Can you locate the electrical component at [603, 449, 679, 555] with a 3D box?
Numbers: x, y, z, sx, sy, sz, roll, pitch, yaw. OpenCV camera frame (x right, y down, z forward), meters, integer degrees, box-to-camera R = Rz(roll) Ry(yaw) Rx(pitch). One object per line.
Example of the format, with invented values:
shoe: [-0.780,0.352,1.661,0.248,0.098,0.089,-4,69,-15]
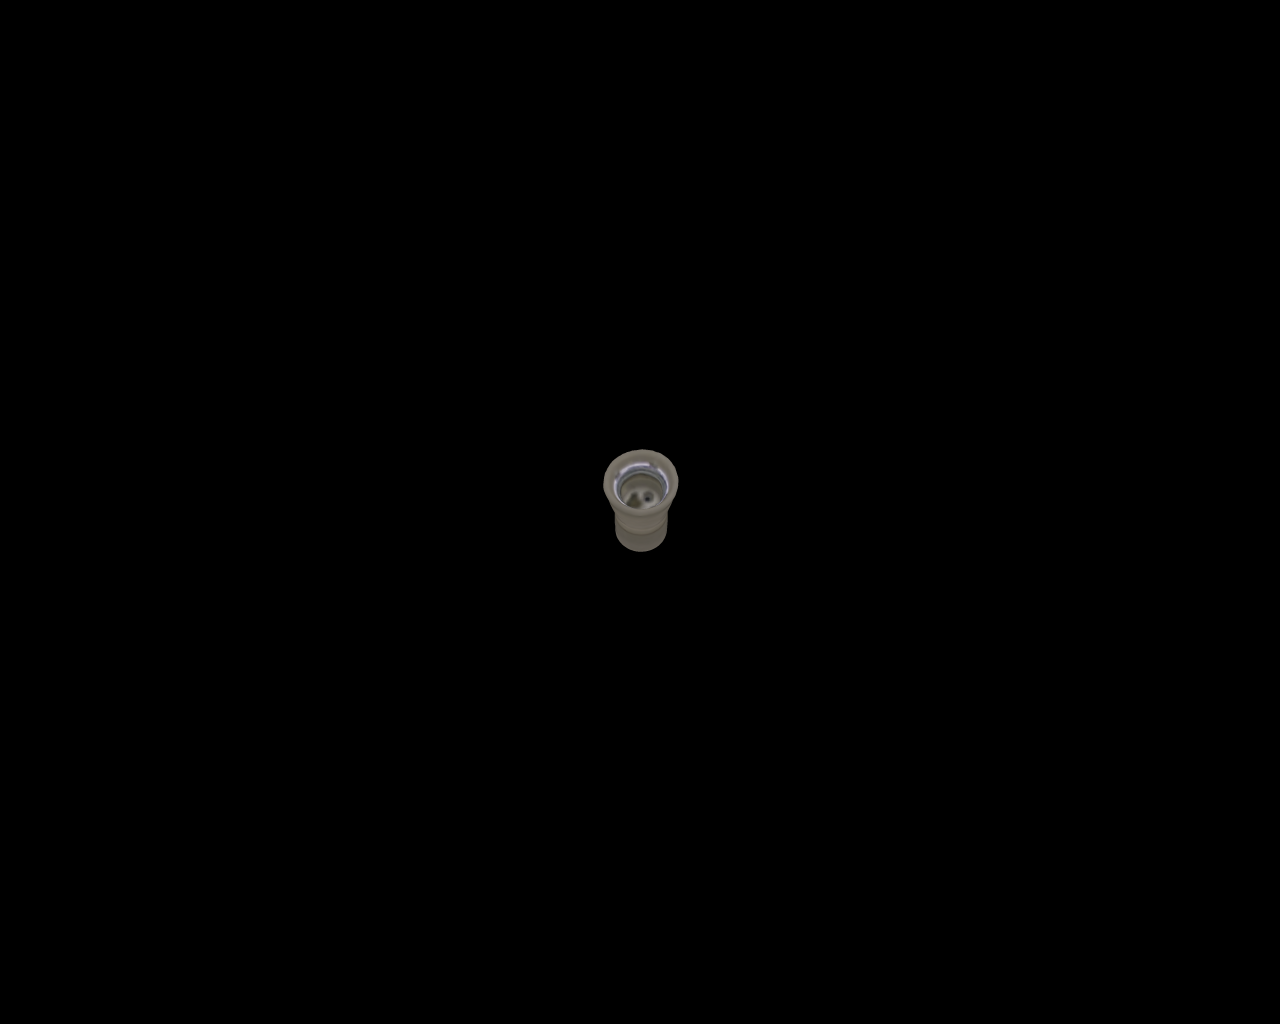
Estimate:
electrical component: [0.001,-0.003,0.650,0.044,0.044,0.065,0,-30,0]
